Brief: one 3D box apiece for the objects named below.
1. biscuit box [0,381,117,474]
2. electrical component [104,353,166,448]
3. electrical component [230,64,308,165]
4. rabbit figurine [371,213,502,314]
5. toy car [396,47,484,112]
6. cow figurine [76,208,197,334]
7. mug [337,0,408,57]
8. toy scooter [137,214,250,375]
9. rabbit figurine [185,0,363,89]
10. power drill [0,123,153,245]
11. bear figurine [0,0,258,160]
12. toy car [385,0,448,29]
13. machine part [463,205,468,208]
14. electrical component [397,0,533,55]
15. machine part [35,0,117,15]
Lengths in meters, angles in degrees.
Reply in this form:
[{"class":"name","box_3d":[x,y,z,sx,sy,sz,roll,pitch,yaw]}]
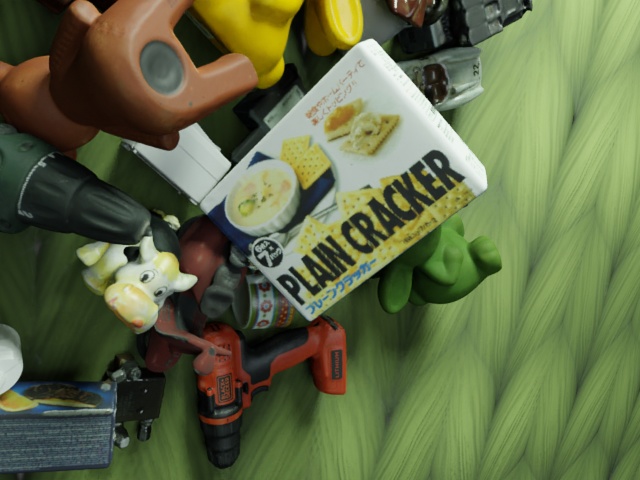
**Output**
[{"class":"biscuit box","box_3d":[-0.293,0.168,0.486,0.203,0.059,0.062,5,103,-18]},{"class":"electrical component","box_3d":[-0.206,0.174,0.577,0.078,0.045,0.102,14,98,-32]},{"class":"electrical component","box_3d":[-0.052,-0.122,0.575,0.074,0.048,0.119,42,82,-33]},{"class":"rabbit figurine","box_3d":[0.124,0.011,0.688,0.159,0.121,0.170,-39,140,10]},{"class":"toy car","box_3d":[0.118,-0.185,0.654,0.202,0.056,0.073,-22,116,-24]},{"class":"cow figurine","box_3d":[-0.156,0.022,0.485,0.098,0.167,0.068,-43,120,-12]},{"class":"mug","box_3d":[0.041,-0.263,0.573,0.107,0.081,0.109,53,52,-24]},{"class":"toy scooter","box_3d":[-0.119,0.062,0.541,0.075,0.135,0.183,27,89,-35]},{"class":"rabbit figurine","box_3d":[-0.030,-0.234,0.485,0.162,0.122,0.173,40,89,-21]},{"class":"power drill","box_3d":[-0.275,0.006,0.418,0.232,0.086,0.207,32,102,-5]},{"class":"bear figurine","box_3d":[-0.171,-0.128,0.437,0.132,0.196,0.120,-54,128,-34]},{"class":"toy car","box_3d":[0.087,-0.308,0.549,0.089,0.053,0.202,17,62,-37]},{"class":"machine part","box_3d":[0.082,-0.069,0.604,0.179,0.180,0.056,-12,112,-28]},{"class":"electrical component","box_3d":[0.156,-0.258,0.619,0.134,0.115,0.058,-31,114,-20]},{"class":"machine part","box_3d":[-0.196,-0.298,0.410,0.200,0.087,0.201,41,84,-34]}]
